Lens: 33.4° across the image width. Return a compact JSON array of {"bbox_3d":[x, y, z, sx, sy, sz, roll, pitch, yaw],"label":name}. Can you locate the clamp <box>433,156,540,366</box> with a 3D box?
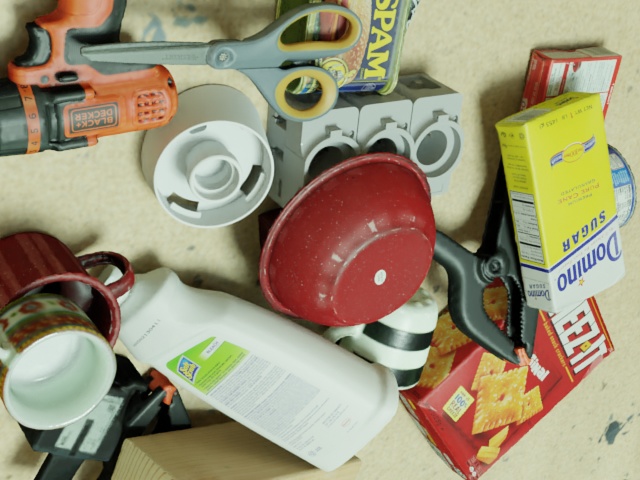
[{"bbox_3d":[0.154,0.013,0.965,0.164,0.036,0.210,-33,106,-17],"label":"clamp"}]

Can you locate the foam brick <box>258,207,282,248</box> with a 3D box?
[{"bbox_3d":[-0.006,0.001,0.878,0.078,0.051,0.053,-19,126,-24],"label":"foam brick"}]

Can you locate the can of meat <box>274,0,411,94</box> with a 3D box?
[{"bbox_3d":[0.014,-0.159,0.794,0.083,0.057,0.102,-7,120,-29],"label":"can of meat"}]

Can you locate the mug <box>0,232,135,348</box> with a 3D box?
[{"bbox_3d":[-0.188,0.041,0.755,0.117,0.082,0.093,-29,129,-17],"label":"mug"}]

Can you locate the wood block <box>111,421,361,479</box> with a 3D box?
[{"bbox_3d":[-0.071,0.215,0.901,0.205,0.091,0.090,2,114,-51],"label":"wood block"}]

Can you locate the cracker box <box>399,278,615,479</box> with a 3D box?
[{"bbox_3d":[0.184,0.121,1.067,0.213,0.072,0.164,-41,132,-9],"label":"cracker box"}]

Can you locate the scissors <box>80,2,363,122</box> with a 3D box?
[{"bbox_3d":[-0.060,-0.110,0.728,0.201,0.016,0.096,-19,128,-22],"label":"scissors"}]

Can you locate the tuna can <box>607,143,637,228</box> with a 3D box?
[{"bbox_3d":[0.256,-0.048,1.006,0.033,0.086,0.086,-16,124,-24],"label":"tuna can"}]

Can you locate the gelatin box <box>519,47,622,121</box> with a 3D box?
[{"bbox_3d":[0.225,-0.136,0.971,0.089,0.030,0.073,-8,122,-29],"label":"gelatin box"}]

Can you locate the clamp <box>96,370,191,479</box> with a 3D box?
[{"bbox_3d":[-0.147,0.192,0.906,0.120,0.039,0.171,11,111,-50],"label":"clamp"}]

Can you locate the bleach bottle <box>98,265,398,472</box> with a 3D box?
[{"bbox_3d":[-0.062,0.088,0.847,0.250,0.068,0.103,34,113,-22],"label":"bleach bottle"}]

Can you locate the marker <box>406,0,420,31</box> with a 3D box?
[{"bbox_3d":[0.068,-0.185,0.840,0.020,0.020,0.121,12,108,-39],"label":"marker"}]

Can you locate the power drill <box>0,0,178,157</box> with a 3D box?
[{"bbox_3d":[-0.179,-0.144,0.672,0.184,0.057,0.188,-14,125,-29],"label":"power drill"}]

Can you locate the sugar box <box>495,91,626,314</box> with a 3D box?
[{"bbox_3d":[0.214,-0.033,0.940,0.093,0.048,0.176,-23,108,-26],"label":"sugar box"}]

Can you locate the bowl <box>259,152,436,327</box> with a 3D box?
[{"bbox_3d":[0.035,0.014,0.832,0.161,0.055,0.162,-21,135,-23],"label":"bowl"}]
